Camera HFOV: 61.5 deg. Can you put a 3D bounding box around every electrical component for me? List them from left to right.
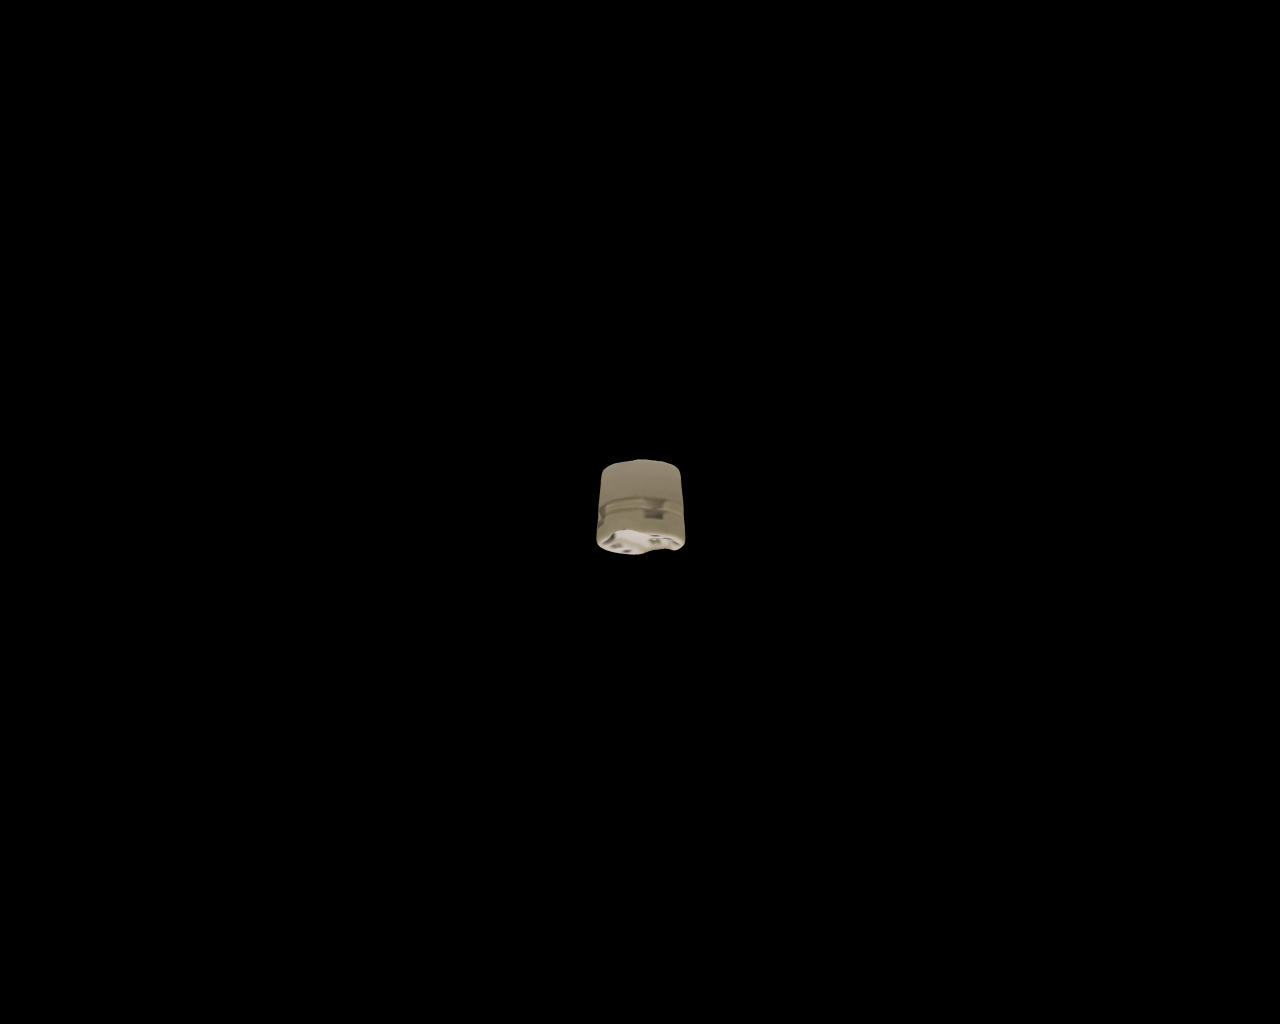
[{"bbox_3d":[0.001,-0.003,0.650,0.055,0.047,0.055,0,-17,0],"label":"electrical component"}]
